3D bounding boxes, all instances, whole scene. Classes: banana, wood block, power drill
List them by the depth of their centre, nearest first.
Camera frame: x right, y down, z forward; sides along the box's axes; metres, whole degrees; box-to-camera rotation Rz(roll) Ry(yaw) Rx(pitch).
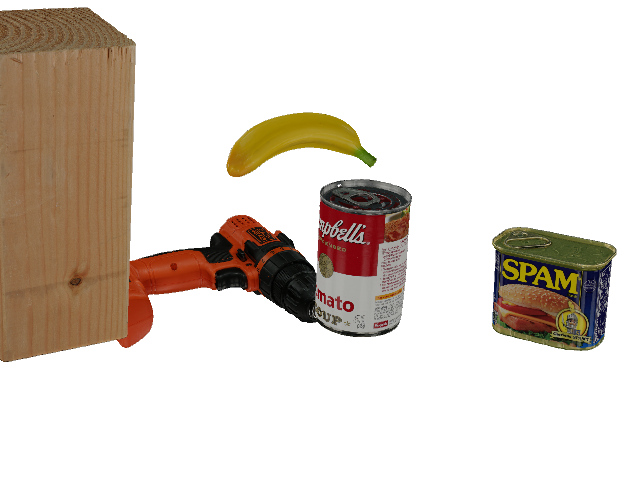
[{"bbox_3d":[-0.179,-0.037,0.692,0.090,0.206,0.090,-10,31,-30],"label":"wood block"},{"bbox_3d":[-0.101,0.041,0.960,0.187,0.057,0.185,-12,26,-25],"label":"power drill"},{"bbox_3d":[-0.026,-0.104,1.121,0.197,0.037,0.070,-9,50,-38],"label":"banana"}]

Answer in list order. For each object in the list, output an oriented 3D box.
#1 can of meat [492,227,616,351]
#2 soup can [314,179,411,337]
[{"bbox_3d":[0.199,0.042,0.925,0.102,0.084,0.057,13,26,31],"label":"can of meat"},{"bbox_3d":[0.031,0.013,0.801,0.068,0.102,0.068,2,22,-1],"label":"soup can"}]
